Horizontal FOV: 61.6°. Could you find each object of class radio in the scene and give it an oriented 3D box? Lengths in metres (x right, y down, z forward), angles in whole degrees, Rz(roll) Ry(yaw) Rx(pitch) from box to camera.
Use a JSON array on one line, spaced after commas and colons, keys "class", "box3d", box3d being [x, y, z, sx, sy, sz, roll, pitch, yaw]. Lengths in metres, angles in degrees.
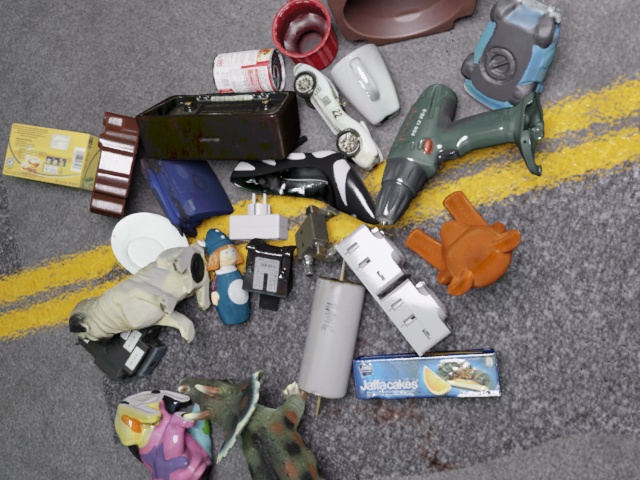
[{"class": "radio", "box3d": [-0.149, -0.178, 0.830, 0.230, 0.131, 0.073, 3, 122, 14]}]

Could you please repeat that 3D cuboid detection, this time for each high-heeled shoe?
[{"class": "high-heeled shoe", "box3d": [-0.030, -0.074, 0.808, 0.145, 0.086, 0.249, -34, 53, -10]}]

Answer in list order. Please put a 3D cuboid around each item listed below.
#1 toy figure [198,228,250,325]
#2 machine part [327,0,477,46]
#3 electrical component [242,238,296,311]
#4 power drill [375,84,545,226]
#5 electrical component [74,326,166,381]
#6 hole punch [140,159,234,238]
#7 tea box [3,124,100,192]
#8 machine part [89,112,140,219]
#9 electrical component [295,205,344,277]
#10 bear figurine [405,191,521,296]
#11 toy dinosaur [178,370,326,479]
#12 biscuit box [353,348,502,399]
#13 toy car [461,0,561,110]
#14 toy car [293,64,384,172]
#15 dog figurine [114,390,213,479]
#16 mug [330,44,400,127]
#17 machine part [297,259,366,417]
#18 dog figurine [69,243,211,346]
[{"class": "toy figure", "box3d": [-0.147, 0.055, 0.856, 0.058, 0.064, 0.154, -10, 94, 18]}, {"class": "machine part", "box3d": [0.113, -0.363, 0.749, 0.201, 0.201, 0.087, -8, 80, 15]}, {"class": "electrical component", "box3d": [-0.081, 0.060, 0.828, 0.075, 0.048, 0.119, 13, 109, 5]}, {"class": "power drill", "box3d": [0.190, -0.117, 0.726, 0.207, 0.085, 0.232, -5, 55, 39]}, {"class": "electrical component", "box3d": [-0.328, 0.167, 0.904, 0.134, 0.058, 0.115, 36, 97, 14]}, {"class": "hole punch", "box3d": [-0.210, -0.075, 0.865, 0.092, 0.115, 0.142, -29, 80, 3]}, {"class": "tea box", "box3d": [-0.467, -0.145, 0.958, 0.170, 0.068, 0.098, 12, 89, 17]}, {"class": "machine part", "box3d": [-0.335, -0.118, 0.874, 0.056, 0.179, 0.179, 10, 88, -22]}, {"class": "electrical component", "box3d": [-0.002, -0.003, 0.821, 0.078, 0.045, 0.102, -58, 32, 40]}, {"class": "bear figurine", "box3d": [0.183, 0.005, 0.707, 0.120, 0.195, 0.132, -47, 76, 11]}, {"class": "toy dinosaur", "box3d": [-0.044, 0.335, 0.747, 0.131, 0.192, 0.405, -37, 77, 12]}, {"class": "biscuit box", "box3d": [0.151, 0.192, 0.770, 0.203, 0.062, 0.059, -7, 84, 14]}, {"class": "toy car", "box3d": [0.275, -0.265, 0.746, 0.109, 0.161, 0.103, 36, 51, 21]}, {"class": "toy car", "box3d": [0.025, -0.190, 0.826, 0.056, 0.073, 0.202, -37, 78, 11]}, {"class": "dog figurine", "box3d": [-0.236, 0.361, 0.842, 0.192, 0.108, 0.219, 5, 90, 15]}, {"class": "mug", "box3d": [0.076, -0.228, 0.803, 0.081, 0.109, 0.107, -33, 92, 5]}, {"class": "machine part", "box3d": [0.018, 0.142, 0.801, 0.079, 0.079, 0.243, 11, 90, 16]}, {"class": "dog figurine", "box3d": [-0.284, 0.079, 0.845, 0.191, 0.172, 0.121, -2, 125, 16]}]
